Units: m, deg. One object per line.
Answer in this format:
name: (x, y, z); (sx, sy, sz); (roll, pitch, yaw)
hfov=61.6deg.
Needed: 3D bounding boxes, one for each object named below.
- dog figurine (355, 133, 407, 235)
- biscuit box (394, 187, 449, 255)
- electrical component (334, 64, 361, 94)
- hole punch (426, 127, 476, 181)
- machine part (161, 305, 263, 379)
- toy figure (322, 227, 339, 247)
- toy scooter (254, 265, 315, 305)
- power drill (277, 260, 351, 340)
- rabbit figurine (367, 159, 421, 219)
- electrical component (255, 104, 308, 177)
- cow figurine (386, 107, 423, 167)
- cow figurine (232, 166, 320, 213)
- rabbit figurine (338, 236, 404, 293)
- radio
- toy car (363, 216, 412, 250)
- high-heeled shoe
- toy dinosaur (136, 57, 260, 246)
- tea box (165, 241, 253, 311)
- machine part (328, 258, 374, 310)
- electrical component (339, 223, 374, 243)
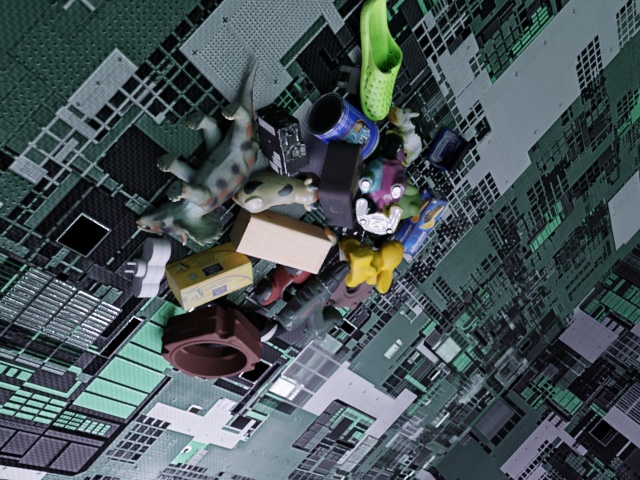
dog figurine: (0.152, -0.140, 1.261); (0.219, 0.109, 0.191); (-70, 167, -52)
biscuit box: (0.286, -0.050, 1.540); (0.059, 0.063, 0.202); (11, 124, -25)
electrical component: (0.075, -0.359, 1.195); (0.094, 0.021, 0.063); (-4, 122, -37)
hole punch: (0.360, -0.242, 1.484); (0.142, 0.092, 0.116); (-62, 166, 12)
machine part: (-0.254, 0.247, 1.265); (0.201, 0.087, 0.201); (-16, 140, 14)
toy figure: (-0.004, -0.004, 1.374); (0.154, 0.058, 0.064); (2, 158, -42)
toy scooter: (-0.074, 0.111, 1.387); (0.184, 0.075, 0.135); (-43, 138, 0)
power drill: (0.006, 0.170, 1.408); (0.232, 0.086, 0.207); (-38, 153, -10)
rabbit figurine: (0.177, -0.130, 1.376); (0.121, 0.159, 0.170); (-40, 123, 6)
electrical component: (-0.079, -0.201, 1.118); (0.058, 0.115, 0.134); (-24, 133, -19)
cow figurine: (0.218, -0.274, 1.342); (0.098, 0.068, 0.167); (-39, 141, -17)
cow figurine: (-0.085, -0.109, 1.173); (0.195, 0.127, 0.085); (-16, 132, -27)
rabbit figurine: (0.149, 0.060, 1.428); (0.173, 0.122, 0.162); (-18, 112, -20)
radio: (0.052, -0.117, 1.223); (0.229, 0.073, 0.131); (66, 35, -71)
toy car: (0.195, -0.051, 1.499); (0.201, 0.056, 0.073); (-49, 145, -3)
high-heeled shoe: (-0.184, 0.180, 1.321); (0.249, 0.086, 0.145); (4, 137, -22)
toy dinosaur: (-0.197, -0.147, 1.068); (0.405, 0.131, 0.192); (-50, 150, -4)
tea box: (-0.247, 0.077, 1.202); (0.170, 0.098, 0.068); (-23, 133, -28)
machine part: (0.089, 0.119, 1.541); (0.179, 0.056, 0.179); (-21, 130, -27)
electrical component: (0.108, -0.042, 1.419); (0.119, 0.075, 0.047); (-38, 144, -57)
